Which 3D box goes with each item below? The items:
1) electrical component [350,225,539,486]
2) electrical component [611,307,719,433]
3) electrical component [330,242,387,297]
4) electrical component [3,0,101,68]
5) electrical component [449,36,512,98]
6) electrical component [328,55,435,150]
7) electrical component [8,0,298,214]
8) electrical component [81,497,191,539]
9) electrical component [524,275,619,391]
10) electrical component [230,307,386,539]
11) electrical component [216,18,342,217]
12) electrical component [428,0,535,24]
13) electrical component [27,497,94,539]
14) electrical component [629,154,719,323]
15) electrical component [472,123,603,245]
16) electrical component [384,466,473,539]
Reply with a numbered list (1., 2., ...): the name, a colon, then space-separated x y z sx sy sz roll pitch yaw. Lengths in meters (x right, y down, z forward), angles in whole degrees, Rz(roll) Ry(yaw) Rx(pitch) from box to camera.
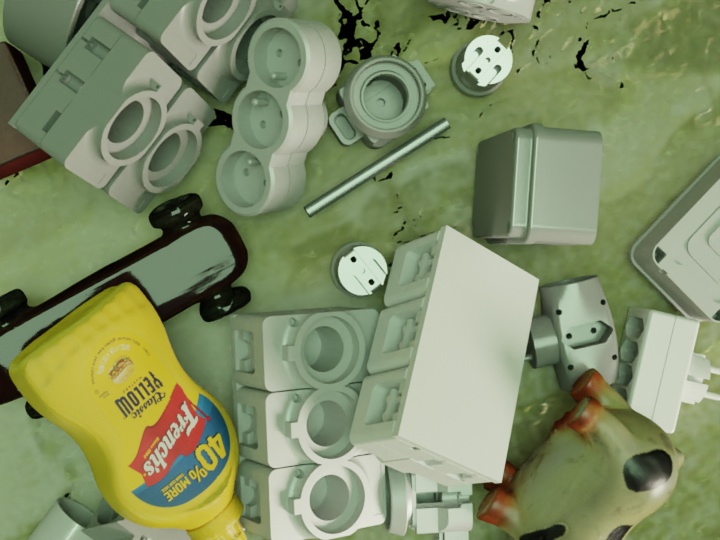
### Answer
1. electrical component: 0.057 0.060 0.730 0.089 0.062 0.150 28 62 -27
2. electrical component: 0.231 0.076 0.786 0.076 0.047 0.083 13 90 -5
3. electrical component: 0.000 0.000 0.765 0.040 0.046 0.040 0 91 -5
4. electrical component: -0.195 -0.187 0.717 0.060 0.108 0.108 26 89 1
5. electrical component: 0.087 -0.146 0.770 0.040 0.046 0.040 0 91 -5
6. electrical component: 0.016 -0.119 0.759 0.078 0.057 0.058 -34 94 -4
7. electrical component: -0.128 -0.137 0.713 0.060 0.105 0.186 36 88 22
8. electrical component: -0.148 0.174 0.742 0.064 0.042 0.081 45 44 -26
9. electrical component: 0.142 0.049 0.780 0.079 0.043 0.077 -12 92 -5
10. electrical component: -0.034 0.103 0.740 0.089 0.062 0.150 -3 92 -31
11. electrical component: -0.047 -0.106 0.749 0.052 0.074 0.138 29 113 26
12. electrical component: 0.089 -0.206 0.753 0.080 0.080 0.051 12 96 -5
13. electrical component: -0.218 0.204 0.751 0.043 0.043 0.081 37 88 -5
14. electrical component: 0.262 -0.024 0.782 0.078 0.057 0.113 44 87 -4
15. electrical component: 0.119 -0.056 0.741 0.057 0.113 0.078 4 91 -8
16. electrical component: 0.046 0.159 0.767 0.057 0.058 0.078 -2 91 -8
